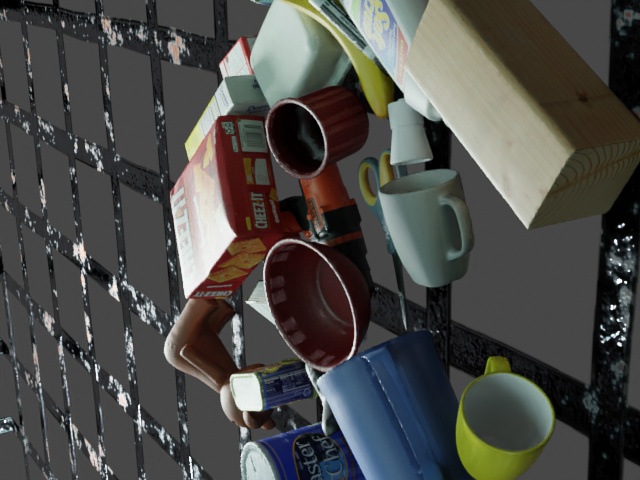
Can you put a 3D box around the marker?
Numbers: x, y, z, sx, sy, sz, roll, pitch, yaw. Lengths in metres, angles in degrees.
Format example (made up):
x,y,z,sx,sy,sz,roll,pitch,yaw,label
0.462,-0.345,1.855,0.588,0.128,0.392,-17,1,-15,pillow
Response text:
x,y,z,sx,sy,sz,roll,pitch,yaw,label
0.037,-0.213,1.105,0.121,0.020,0.020,45,145,5,marker

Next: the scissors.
x,y,z,sx,sy,sz,roll,pitch,yaw,label
0.073,-0.007,1.189,0.096,0.016,0.202,29,125,56,scissors

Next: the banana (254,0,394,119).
x,y,z,sx,sy,sz,roll,pitch,yaw,label
0.020,-0.217,1.137,0.198,0.070,0.037,43,-172,5,banana

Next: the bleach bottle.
x,y,z,sx,sy,sz,roll,pitch,yaw,label
0.084,-0.215,1.044,0.251,0.068,0.103,62,153,24,bleach bottle

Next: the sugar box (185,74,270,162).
x,y,z,sx,sy,sz,roll,pitch,yaw,label
-0.104,-0.153,1.371,0.176,0.093,0.048,-49,56,55,sugar box

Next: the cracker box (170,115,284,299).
x,y,z,sx,sy,sz,roll,pitch,yaw,label
-0.124,-0.037,1.353,0.214,0.072,0.164,135,130,-56,cracker box

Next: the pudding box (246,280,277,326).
x,y,z,sx,sy,sz,roll,pitch,yaw,label
-0.031,0.090,1.336,0.090,0.039,0.114,41,160,-21,pudding box

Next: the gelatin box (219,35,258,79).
x,y,z,sx,sy,sz,roll,pitch,yaw,label
-0.096,-0.217,1.399,0.089,0.030,0.073,-34,72,60,gelatin box

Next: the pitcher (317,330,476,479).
x,y,z,sx,sy,sz,roll,pitch,yaw,label
0.102,0.222,1.100,0.145,0.148,0.243,-39,69,38,pitcher

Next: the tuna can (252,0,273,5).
x,y,z,sx,sy,sz,roll,pitch,yaw,label
-0.062,-0.315,1.244,0.086,0.086,0.034,63,150,25,tuna can

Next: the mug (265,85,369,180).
x,y,z,sx,sy,sz,roll,pitch,yaw,label
-0.008,-0.126,1.195,0.117,0.081,0.093,16,122,39,mug

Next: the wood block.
x,y,z,sx,sy,sz,roll,pitch,yaw,label
0.168,-0.119,0.898,0.206,0.090,0.090,59,145,32,wood block

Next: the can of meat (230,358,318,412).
x,y,z,sx,sy,sz,roll,pitch,yaw,label
-0.063,0.196,1.436,0.102,0.083,0.057,-17,85,62,can of meat

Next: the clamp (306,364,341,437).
x,y,z,sx,sy,sz,roll,pitch,yaw,label
0.031,0.205,1.277,0.164,0.036,0.210,52,-173,-32,clamp

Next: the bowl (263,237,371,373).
x,y,z,sx,sy,sz,roll,pitch,yaw,label
0.007,0.065,1.201,0.162,0.055,0.162,29,130,41,bowl

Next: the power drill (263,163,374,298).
x,y,z,sx,sy,sz,roll,pitch,yaw,label
-0.009,0.002,1.299,0.188,0.057,0.184,-24,81,59,power drill

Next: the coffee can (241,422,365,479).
x,y,z,sx,sy,sz,roll,pitch,yaw,label
-0.013,0.282,1.319,0.103,0.140,0.103,31,126,54,coffee can
